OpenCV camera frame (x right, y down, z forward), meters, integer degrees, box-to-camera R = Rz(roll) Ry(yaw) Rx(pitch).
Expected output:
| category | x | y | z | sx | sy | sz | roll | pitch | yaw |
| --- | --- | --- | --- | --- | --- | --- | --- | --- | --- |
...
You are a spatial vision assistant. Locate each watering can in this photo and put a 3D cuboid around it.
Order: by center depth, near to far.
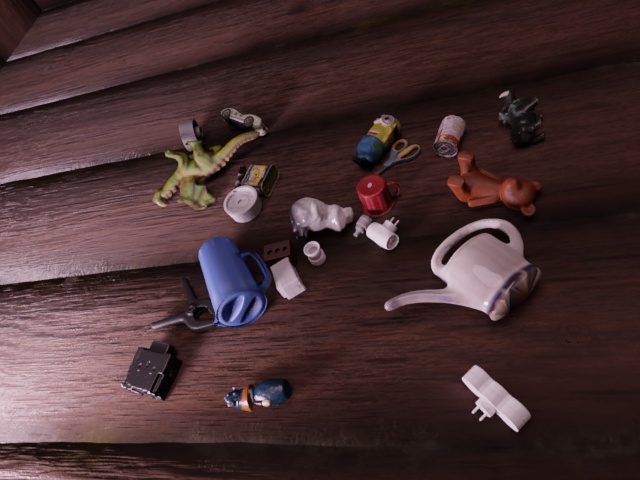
| category | x | y | z | sx | sy | sz | roll | pitch | yaw |
| --- | --- | --- | --- | --- | --- | --- | --- | --- | --- |
| watering can | 0.329 | 0.092 | 1.136 | 0.350 | 0.102 | 0.228 | -40 | 51 | -11 |

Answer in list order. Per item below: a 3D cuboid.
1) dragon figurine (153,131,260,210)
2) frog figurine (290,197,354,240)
| category | x | y | z | sx | sy | sz | roll | pitch | yaw |
| --- | --- | --- | --- | --- | --- | --- | --- | --- | --- |
| dragon figurine | -0.377 | -0.208 | 1.682 | 0.409 | 0.120 | 0.247 | -15 | 68 | 14 |
| frog figurine | 0.004 | -0.069 | 1.376 | 0.159 | 0.135 | 0.125 | -24 | 66 | 6 |
